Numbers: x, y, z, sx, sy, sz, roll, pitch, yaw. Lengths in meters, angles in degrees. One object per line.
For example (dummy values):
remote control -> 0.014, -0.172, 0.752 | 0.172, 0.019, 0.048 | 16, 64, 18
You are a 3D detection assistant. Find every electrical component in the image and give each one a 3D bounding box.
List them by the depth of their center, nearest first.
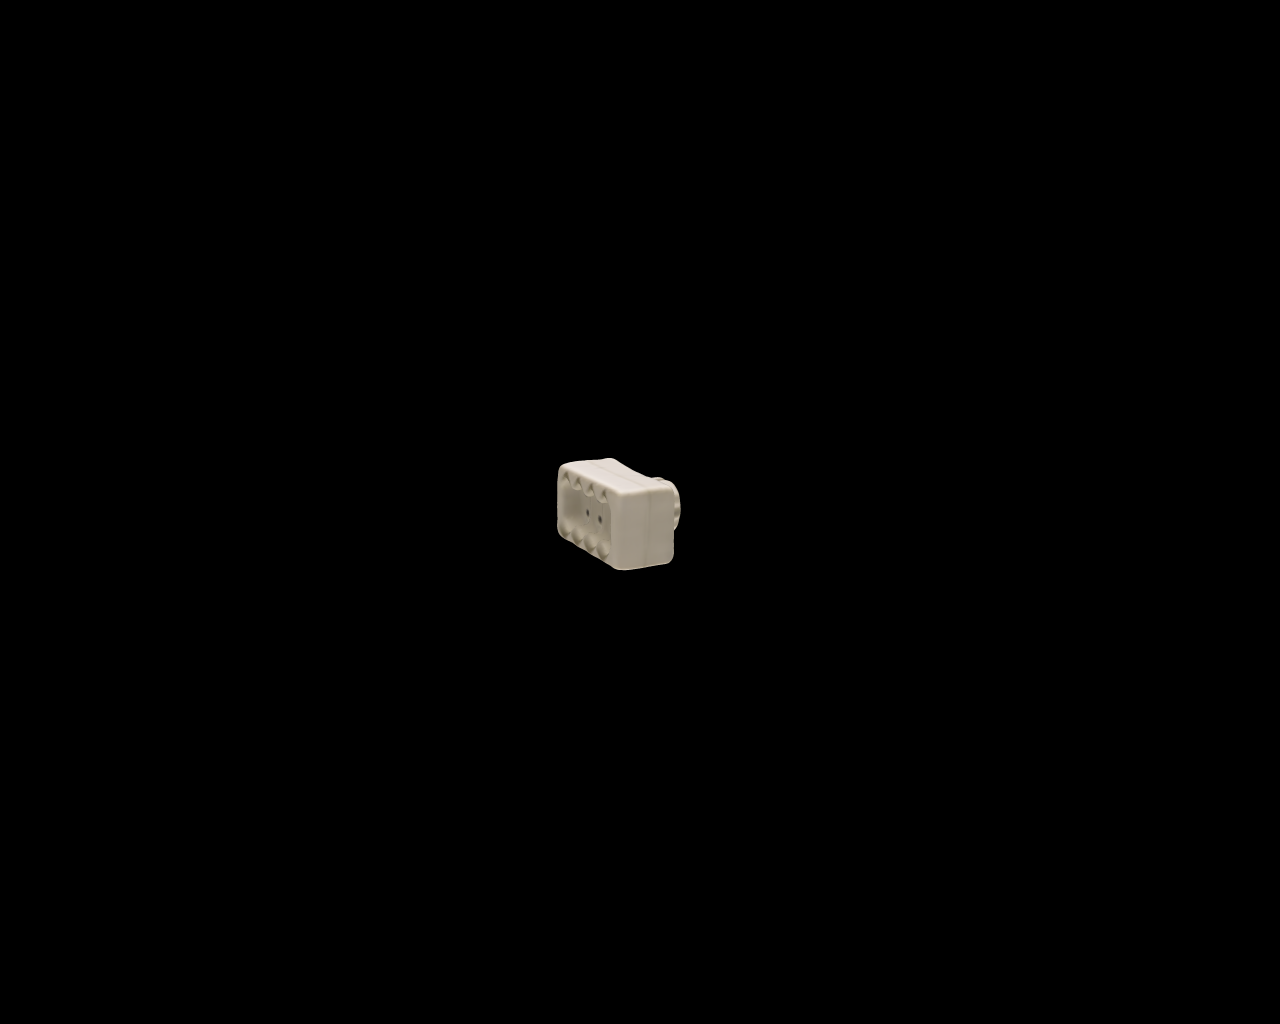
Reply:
electrical component -> 0.001, -0.003, 0.650 | 0.076, 0.047, 0.083 | -8, 18, -26
